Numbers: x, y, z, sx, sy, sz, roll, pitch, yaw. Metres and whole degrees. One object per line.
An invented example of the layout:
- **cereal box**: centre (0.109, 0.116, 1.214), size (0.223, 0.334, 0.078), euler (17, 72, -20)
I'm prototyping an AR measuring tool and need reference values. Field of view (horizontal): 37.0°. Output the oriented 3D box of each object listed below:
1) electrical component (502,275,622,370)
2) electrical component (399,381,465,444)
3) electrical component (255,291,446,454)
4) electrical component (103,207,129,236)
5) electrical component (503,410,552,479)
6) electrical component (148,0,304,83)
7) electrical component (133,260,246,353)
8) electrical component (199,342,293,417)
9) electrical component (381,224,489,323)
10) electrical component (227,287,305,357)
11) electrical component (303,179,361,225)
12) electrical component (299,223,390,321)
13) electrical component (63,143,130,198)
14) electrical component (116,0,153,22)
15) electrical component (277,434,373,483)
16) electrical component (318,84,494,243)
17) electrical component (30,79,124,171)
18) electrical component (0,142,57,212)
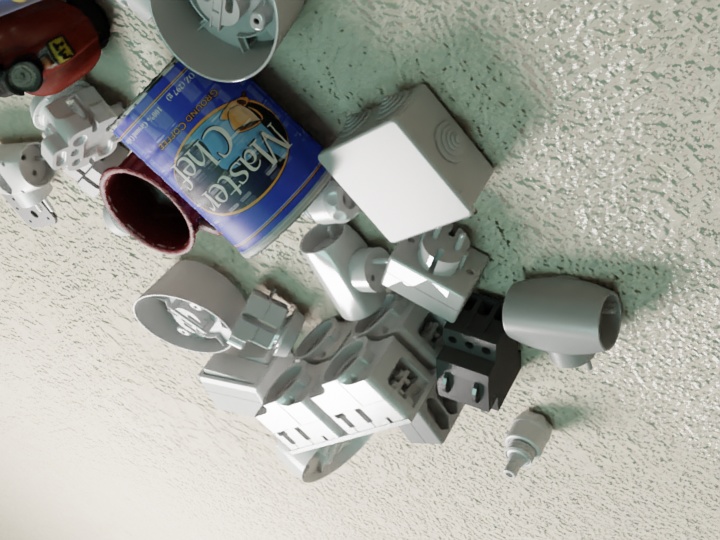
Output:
- **electrical component**: centre (0.156, 0.046, 0.808), size (0.077, 0.044, 0.079), euler (6, 136, 35)
- **electrical component**: centre (0.048, 0.115, 0.962), size (0.077, 0.065, 0.047), euler (-7, 128, 44)
- **electrical component**: centre (-0.007, 0.089, 0.941), size (0.060, 0.105, 0.186), euler (45, 144, -15)
- **electrical component**: centre (-0.208, -0.055, 0.994), size (0.046, 0.040, 0.040), euler (-14, 124, 40)
- **electrical component**: centre (0.142, 0.154, 0.934), size (0.035, 0.061, 0.035), euler (22, 144, 17)
- **electrical component**: centre (-0.088, -0.183, 0.717), size (0.099, 0.064, 0.099), euler (22, 144, 17)
- **electrical component**: centre (-0.161, 0.040, 1.046), size (0.099, 0.064, 0.099), euler (22, 144, 17)
- **electrical component**: centre (-0.116, 0.105, 1.088), size (0.096, 0.061, 0.061), euler (7, 137, 34)
- **electrical component**: centre (0.061, -0.010, 0.816), size (0.066, 0.047, 0.076), euler (29, 145, 8)
- **electrical component**: centre (-0.085, 0.051, 1.003), size (0.055, 0.066, 0.048), euler (26, -175, -6)
- **electrical component**: centre (-0.029, -0.053, 0.852), size (0.061, 0.035, 0.035), euler (-5, 130, 46)
- **electrical component**: centre (0.000, 0.000, 0.883), size (0.079, 0.043, 0.077), euler (-1, 132, 40)
- **electrical component**: centre (-0.246, -0.101, 0.964), size (0.055, 0.048, 0.066), euler (37, 146, -17)
- **electrical component**: centre (-0.139, -0.193, 0.766), size (0.062, 0.048, 0.048), euler (40, 146, -20)
- **electrical component**: centre (-0.032, 0.164, 1.059), size (0.064, 0.099, 0.099), euler (31, 148, 27)
- **electrical component**: centre (0.034, -0.075, 0.760), size (0.099, 0.048, 0.100), euler (48, 143, -19)
- **electrical component**: centre (-0.241, -0.126, 0.909), size (0.057, 0.078, 0.058), euler (50, 148, 15)
- **electrical component**: centre (-0.327, -0.087, 1.048), size (0.077, 0.043, 0.079), euler (2, 134, 38)
